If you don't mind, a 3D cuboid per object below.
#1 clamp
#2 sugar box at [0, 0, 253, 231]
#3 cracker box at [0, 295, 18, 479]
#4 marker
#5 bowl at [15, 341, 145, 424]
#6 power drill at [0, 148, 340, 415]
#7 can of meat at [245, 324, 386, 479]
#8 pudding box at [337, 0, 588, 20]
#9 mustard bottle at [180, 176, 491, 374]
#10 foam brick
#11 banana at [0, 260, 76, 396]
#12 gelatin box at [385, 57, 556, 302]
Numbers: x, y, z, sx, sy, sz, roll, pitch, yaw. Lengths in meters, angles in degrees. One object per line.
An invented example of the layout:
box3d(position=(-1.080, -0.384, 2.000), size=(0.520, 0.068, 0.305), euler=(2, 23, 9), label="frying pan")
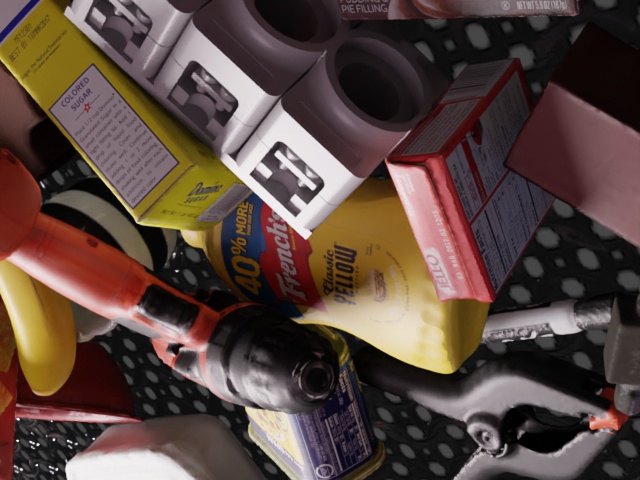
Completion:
box3d(position=(0.102, 0.111, 0.604), size=(0.172, 0.039, 0.120), euler=(-5, 122, 44), label="clamp")
box3d(position=(-0.111, -0.082, 0.530), size=(0.048, 0.093, 0.176), euler=(-42, 78, 10), label="sugar box")
box3d(position=(-0.278, 0.081, 0.690), size=(0.164, 0.072, 0.214), euler=(3, 89, 27), label="cracker box")
box3d(position=(0.107, 0.043, 0.554), size=(0.121, 0.020, 0.020), euler=(-12, 117, 43), label="marker")
box3d(position=(-0.209, 0.102, 0.790), size=(0.162, 0.055, 0.162), euler=(4, 167, 1), label="bowl")
box3d(position=(-0.094, 0.025, 0.527), size=(0.187, 0.057, 0.185), euler=(34, 166, -23), label="power drill")
box3d(position=(-0.013, 0.091, 0.644), size=(0.102, 0.057, 0.084), euler=(32, 145, 53), label="can of meat")
box3d(position=(0.051, -0.137, 0.425), size=(0.114, 0.039, 0.090), euler=(6, 127, 33), label="pudding box")
box3d(position=(-0.004, 0.001, 0.573), size=(0.192, 0.058, 0.096), euler=(15, 121, 28), label="mustard bottle")
box3d(position=(0.125, -0.041, 0.441), size=(0.078, 0.052, 0.051), euler=(33, 139, 10), label="foam brick")
box3d(position=(-0.176, 0.022, 0.623), size=(0.070, 0.037, 0.198), euler=(24, 137, 46), label="banana")
box3d(position=(0.069, -0.027, 0.469), size=(0.030, 0.089, 0.073), euler=(-1, 124, 38), label="gelatin box")
